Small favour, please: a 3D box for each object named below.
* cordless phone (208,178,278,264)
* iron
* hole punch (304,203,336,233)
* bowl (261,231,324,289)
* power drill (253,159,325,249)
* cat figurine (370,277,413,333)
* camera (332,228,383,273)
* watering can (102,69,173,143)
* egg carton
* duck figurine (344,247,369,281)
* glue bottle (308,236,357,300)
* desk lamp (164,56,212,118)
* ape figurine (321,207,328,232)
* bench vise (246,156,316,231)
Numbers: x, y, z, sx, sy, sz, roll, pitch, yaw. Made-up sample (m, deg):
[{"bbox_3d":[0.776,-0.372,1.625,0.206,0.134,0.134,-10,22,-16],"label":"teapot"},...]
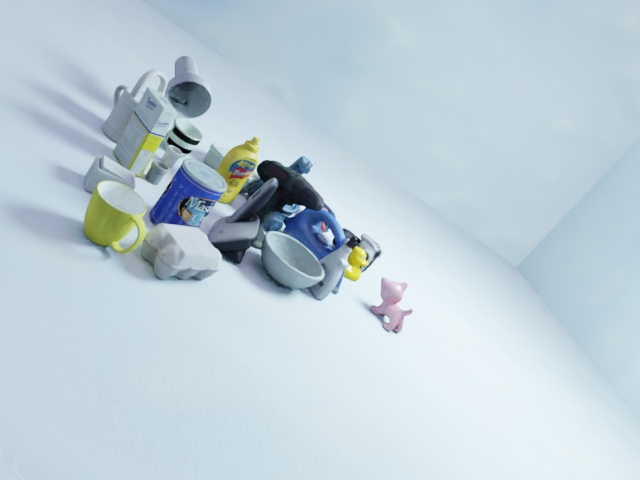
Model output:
[{"bbox_3d":[-0.159,-0.054,1.257,0.094,0.185,0.147,33,19,-18],"label":"cordless phone"},{"bbox_3d":[0.014,0.005,1.517,0.119,0.141,0.257,14,30,-52],"label":"iron"},{"bbox_3d":[0.001,-0.084,1.790,0.108,0.091,0.101,42,18,11],"label":"hole punch"},{"bbox_3d":[-0.076,0.059,1.325,0.168,0.074,0.167,34,18,-13],"label":"bowl"},{"bbox_3d":[-0.106,-0.082,1.389,0.076,0.208,0.229,15,29,-50],"label":"power drill"},{"bbox_3d":[0.198,0.164,1.527,0.067,0.117,0.127,16,28,-50],"label":"cat figurine"},{"bbox_3d":[0.116,0.019,1.747,0.136,0.100,0.143,42,18,10],"label":"camera"},{"bbox_3d":[-0.422,-0.316,1.368,0.173,0.194,0.101,37,18,-6],"label":"watering can"},{"bbox_3d":[-0.256,0.024,1.069,0.107,0.069,0.151,47,20,24],"label":"egg carton"},{"bbox_3d":[0.090,0.056,1.633,0.105,0.086,0.077,36,18,-8],"label":"duck figurine"},{"bbox_3d":[0.034,0.059,1.374,0.037,0.173,0.078,18,27,-47],"label":"glue bottle"},{"bbox_3d":[-0.394,-0.386,1.558,0.118,0.213,0.202,23,24,-40],"label":"desk lamp"},{"bbox_3d":[-0.011,-0.059,1.704,0.078,0.092,0.076,34,18,-13],"label":"ape figurine"},{"bbox_3d":[-0.111,-0.158,1.544,0.122,0.219,0.207,14,30,-52],"label":"bench vise"}]
